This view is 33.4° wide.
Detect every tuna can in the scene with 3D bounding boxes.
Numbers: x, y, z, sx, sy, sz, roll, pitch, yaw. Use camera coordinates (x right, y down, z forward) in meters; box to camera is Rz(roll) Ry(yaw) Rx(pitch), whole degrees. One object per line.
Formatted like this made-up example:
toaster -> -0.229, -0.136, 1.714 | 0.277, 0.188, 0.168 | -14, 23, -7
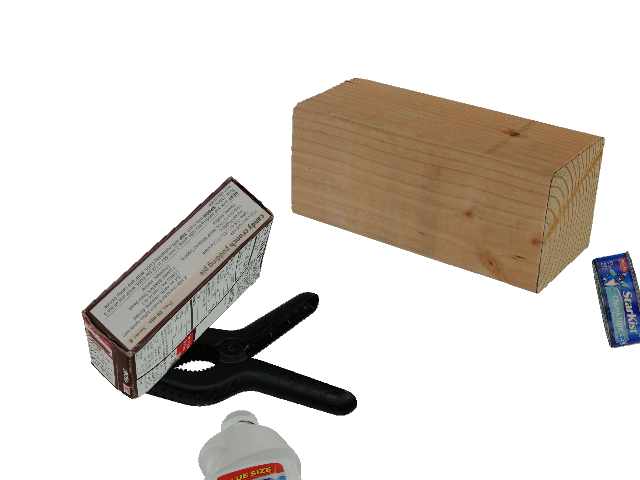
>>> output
tuna can -> 0.275, 0.055, 0.984 | 0.034, 0.086, 0.086 | -11, -2, 12

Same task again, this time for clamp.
clamp -> -0.075, 0.118, 0.993 | 0.209, 0.036, 0.165 | -10, 36, -18

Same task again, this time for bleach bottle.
bleach bottle -> -0.055, 0.210, 0.744 | 0.102, 0.068, 0.251 | -7, 31, -6

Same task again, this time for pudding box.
pudding box -> -0.078, 0.028, 0.591 | 0.039, 0.113, 0.090 | 39, -23, 10

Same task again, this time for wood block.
wood block -> 0.087, -0.047, 0.779 | 0.206, 0.090, 0.090 | 19, 32, 31
